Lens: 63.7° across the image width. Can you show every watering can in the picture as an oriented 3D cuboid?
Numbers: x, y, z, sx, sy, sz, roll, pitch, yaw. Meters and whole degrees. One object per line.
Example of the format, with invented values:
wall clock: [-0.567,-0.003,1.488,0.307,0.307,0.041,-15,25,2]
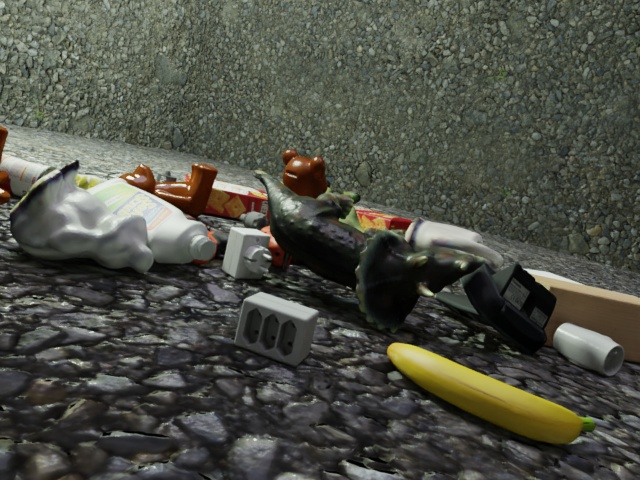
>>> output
watering can: [0.326,0.030,1.235,0.225,0.104,0.345,17,-4,25]

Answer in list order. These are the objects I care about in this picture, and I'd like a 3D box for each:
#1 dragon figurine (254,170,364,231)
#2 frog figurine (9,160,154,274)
dragon figurine: [0.004,-0.062,1.236,0.410,0.121,0.246,21,17,0]
frog figurine: [-0.284,-0.007,0.632,0.158,0.123,0.137,48,-12,-15]
